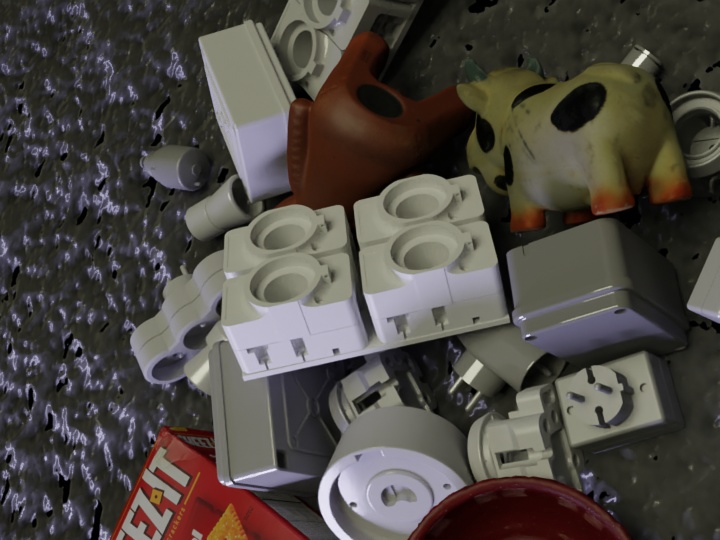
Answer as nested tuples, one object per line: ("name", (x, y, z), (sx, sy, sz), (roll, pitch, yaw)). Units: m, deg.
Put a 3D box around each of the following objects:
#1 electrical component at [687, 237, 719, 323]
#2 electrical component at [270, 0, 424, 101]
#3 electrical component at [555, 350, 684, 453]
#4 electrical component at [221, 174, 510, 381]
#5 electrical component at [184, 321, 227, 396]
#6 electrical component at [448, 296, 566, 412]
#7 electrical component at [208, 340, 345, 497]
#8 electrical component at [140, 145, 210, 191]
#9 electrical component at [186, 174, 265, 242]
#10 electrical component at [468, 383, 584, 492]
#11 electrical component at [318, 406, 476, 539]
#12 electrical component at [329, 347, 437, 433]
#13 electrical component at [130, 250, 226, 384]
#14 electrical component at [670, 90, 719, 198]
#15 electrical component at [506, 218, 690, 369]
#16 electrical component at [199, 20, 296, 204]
("electrical component", (0.239, 0.017, 0.648), (0.047, 0.083, 0.076), (-66, 13, 1))
("electrical component", (-0.008, -0.219, 0.874), (0.089, 0.062, 0.150), (53, 127, 34))
("electrical component", (0.157, 0.082, 0.681), (0.066, 0.077, 0.047), (-23, 64, 29))
("electrical component", (0.000, 0.000, 0.751), (0.186, 0.060, 0.105), (-13, 40, 6))
("electrical component", (-0.115, 0.073, 0.905), (0.055, 0.045, 0.045), (-52, 53, 11))
("electrical component", (0.092, 0.063, 0.755), (0.077, 0.044, 0.079), (44, 104, 36))
("electrical component", (-0.057, 0.110, 0.811), (0.056, 0.109, 0.108), (-20, 65, 28))
("electrical component", (-0.176, -0.097, 1.004), (0.078, 0.040, 0.040), (11, 83, 38))
("electrical component", (-0.122, -0.052, 0.952), (0.065, 0.044, 0.044), (-26, 62, 33))
("electrical component", (0.109, 0.120, 0.715), (0.057, 0.058, 0.078), (-17, 88, 33))
("electrical component", (0.030, 0.143, 0.743), (0.108, 0.108, 0.060), (-29, 22, 27))
("electrical component", (0.015, 0.096, 0.794), (0.057, 0.058, 0.078), (-36, 70, 24))
("electrical component", (-0.149, 0.029, 0.939), (0.138, 0.052, 0.073), (-44, 55, 19))
("electrical component", (0.224, -0.081, 0.692), (0.078, 0.057, 0.058), (-4, 74, 36))
("electrical component", (0.152, 0.020, 0.680), (0.078, 0.113, 0.057), (-20, 62, 31))
("electrical component", (-0.088, -0.131, 0.902), (0.056, 0.108, 0.108), (-19, 60, -9))
